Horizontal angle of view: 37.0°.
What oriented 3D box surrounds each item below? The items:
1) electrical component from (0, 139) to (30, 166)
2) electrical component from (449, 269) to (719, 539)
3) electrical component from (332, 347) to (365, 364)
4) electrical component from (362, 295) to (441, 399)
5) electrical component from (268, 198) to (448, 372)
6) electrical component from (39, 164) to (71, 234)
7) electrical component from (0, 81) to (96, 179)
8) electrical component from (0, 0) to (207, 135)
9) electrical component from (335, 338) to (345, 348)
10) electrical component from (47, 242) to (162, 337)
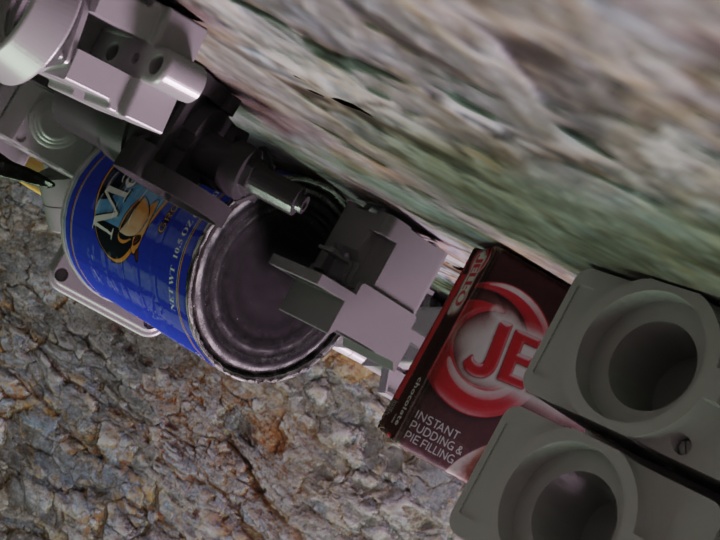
[{"bbox_3d":[-0.244,-0.104,0.763,0.042,0.063,0.081,29,174,-15],"label":"electrical component"},{"bbox_3d":[0.123,0.075,0.320,0.060,0.105,0.186,33,173,-40],"label":"electrical component"},{"bbox_3d":[-0.010,0.032,0.842,0.061,0.061,0.096,32,174,-32],"label":"electrical component"},{"bbox_3d":[0.061,0.062,0.732,0.063,0.078,0.121,-1,159,31],"label":"electrical component"},{"bbox_3d":[0.004,0.005,0.499,0.081,0.063,0.042,33,173,-38],"label":"electrical component"},{"bbox_3d":[-0.199,-0.080,0.764,0.052,0.073,0.138,-10,-160,-9],"label":"electrical component"},{"bbox_3d":[-0.179,-0.089,0.625,0.080,0.051,0.080,29,174,3],"label":"electrical component"},{"bbox_3d":[-0.087,-0.073,0.335,0.066,0.048,0.055,24,180,44],"label":"electrical component"},{"bbox_3d":[-0.005,0.034,0.762,0.077,0.044,0.079,0,156,34],"label":"electrical component"},{"bbox_3d":[-0.132,-0.023,0.664,0.078,0.113,0.057,30,174,-9],"label":"electrical component"}]
